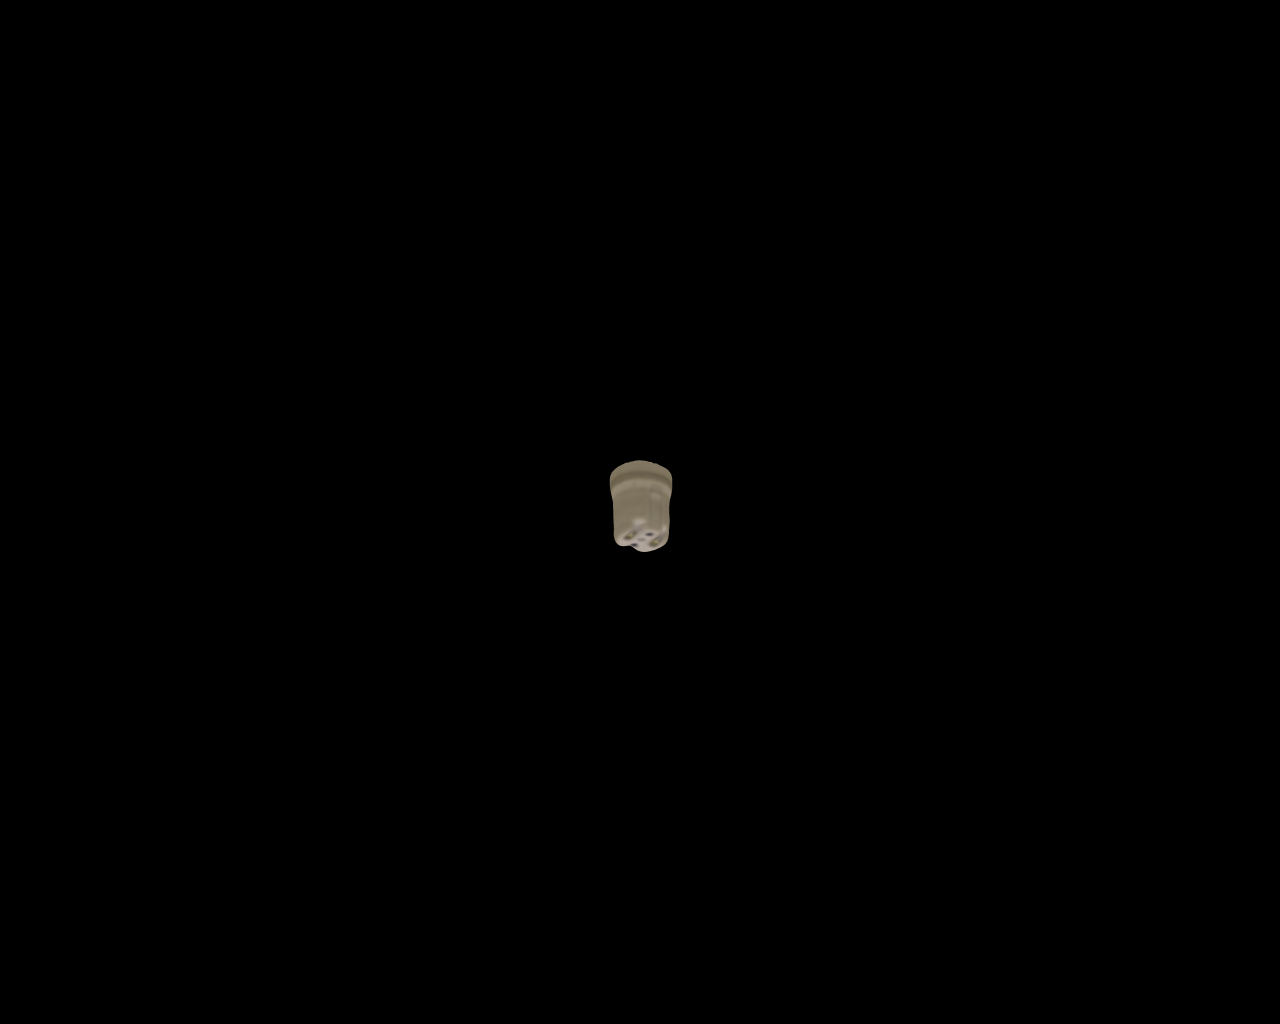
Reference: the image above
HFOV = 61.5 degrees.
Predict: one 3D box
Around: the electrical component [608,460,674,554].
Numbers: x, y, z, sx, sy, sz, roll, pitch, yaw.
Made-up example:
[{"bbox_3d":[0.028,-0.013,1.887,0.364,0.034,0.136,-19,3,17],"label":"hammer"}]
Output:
[{"bbox_3d":[0.001,-0.003,0.650,0.040,0.046,0.040,0,-27,0],"label":"electrical component"}]
